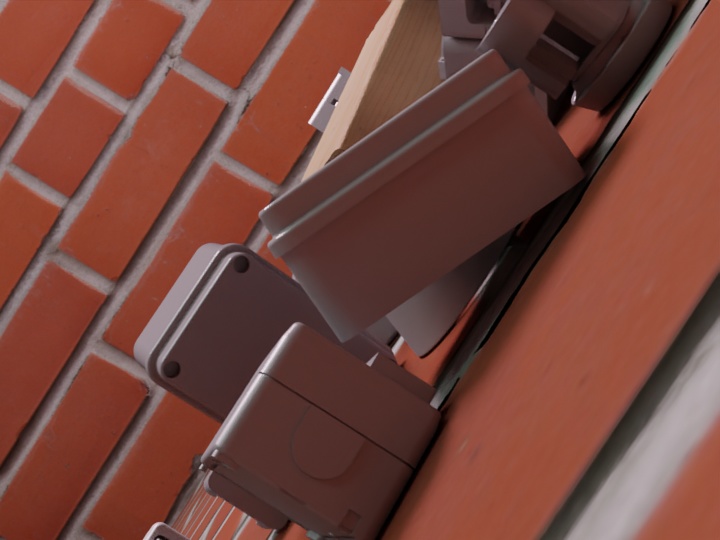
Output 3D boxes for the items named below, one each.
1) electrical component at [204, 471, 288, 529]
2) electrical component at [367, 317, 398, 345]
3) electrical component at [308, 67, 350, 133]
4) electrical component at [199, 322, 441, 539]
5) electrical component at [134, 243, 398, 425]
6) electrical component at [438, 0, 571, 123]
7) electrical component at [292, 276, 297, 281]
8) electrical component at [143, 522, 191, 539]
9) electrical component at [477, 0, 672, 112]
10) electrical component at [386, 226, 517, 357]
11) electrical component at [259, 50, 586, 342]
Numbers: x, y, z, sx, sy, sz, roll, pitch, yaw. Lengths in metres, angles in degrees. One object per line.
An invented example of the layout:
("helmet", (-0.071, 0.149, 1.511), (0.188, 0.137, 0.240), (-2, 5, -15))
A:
("electrical component", (-0.045, 0.098, 0.616), (0.089, 0.050, 0.055), (-58, 2, -17))
("electrical component", (0.000, 0.000, 0.707), (0.052, 0.074, 0.138), (-57, 2, 11))
("electrical component", (0.027, -0.111, 0.929), (0.061, 0.089, 0.150), (-57, -17, 8))
("electrical component", (-0.017, 0.061, 0.399), (0.061, 0.062, 0.096), (-58, 3, -18))
("electrical component", (-0.047, 0.045, 0.543), (0.078, 0.113, 0.057), (-57, 21, -9))
("electrical component", (0.075, -0.159, 0.547), (0.089, 0.062, 0.150), (-59, -31, -42))
("electrical component", (-0.011, 0.006, 0.811), (0.080, 0.080, 0.051), (-60, -2, -45))
("electrical component", (-0.109, 0.191, 0.573), (0.096, 0.062, 0.061), (-58, 3, -23))
("electrical component", (0.089, -0.102, 0.442), (0.058, 0.057, 0.078), (-55, 3, 47))
("electrical component", (0.041, -0.016, 0.509), (0.099, 0.064, 0.099), (-44, -2, -2))
("electrical component", (0.022, -0.030, 0.421), (0.113, 0.057, 0.078), (-35, 4, 4))
